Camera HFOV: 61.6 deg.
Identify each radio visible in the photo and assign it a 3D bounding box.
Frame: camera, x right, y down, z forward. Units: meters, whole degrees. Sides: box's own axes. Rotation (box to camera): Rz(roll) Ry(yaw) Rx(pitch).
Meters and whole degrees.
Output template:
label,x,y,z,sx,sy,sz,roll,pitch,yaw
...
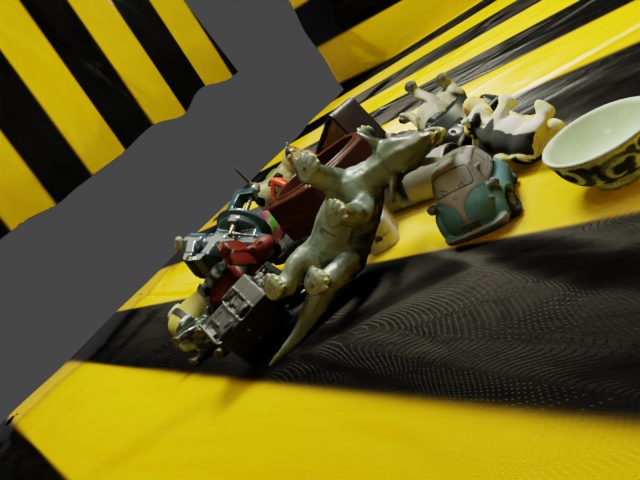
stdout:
label,x,y,z,sx,sy,sz,roll,pitch,yaw
radio,0.070,-0.214,1.227,0.073,0.131,0.229,-43,-4,-13

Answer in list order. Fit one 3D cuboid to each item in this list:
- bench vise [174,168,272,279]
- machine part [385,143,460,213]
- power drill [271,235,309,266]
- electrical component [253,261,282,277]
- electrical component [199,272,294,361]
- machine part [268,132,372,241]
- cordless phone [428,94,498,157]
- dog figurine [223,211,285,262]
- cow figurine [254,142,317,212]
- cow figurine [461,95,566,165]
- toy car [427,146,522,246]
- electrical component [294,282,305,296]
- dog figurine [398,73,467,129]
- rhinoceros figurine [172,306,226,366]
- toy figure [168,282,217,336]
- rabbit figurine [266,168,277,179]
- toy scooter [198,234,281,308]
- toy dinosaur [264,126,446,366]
label,x,y,z,sx,sy,sz,roll,pitch,yaw
bench vise,-0.191,-0.029,1.149,0.224,0.128,0.241,-8,48,29
machine part,0.167,-0.102,0.915,0.243,0.079,0.079,-21,24,49
power drill,-0.002,-0.003,1.032,0.232,0.086,0.207,-38,9,2
electrical component,-0.097,0.081,0.989,0.119,0.048,0.074,-47,-12,-53
electrical component,-0.105,0.115,0.832,0.058,0.114,0.134,40,84,29
machine part,0.015,-0.101,0.954,0.201,0.087,0.201,-20,24,51
cordless phone,0.294,-0.193,0.920,0.146,0.088,0.184,-45,28,-22
dog figurine,-0.110,-0.016,1.233,0.219,0.108,0.191,-24,21,34
cow figurine,-0.083,-0.149,1.308,0.195,0.127,0.085,-36,19,16
cow figurine,0.271,-0.164,0.812,0.098,0.068,0.168,-55,39,-3
toy car,0.203,-0.074,0.722,0.109,0.102,0.162,-25,23,37
electrical component,-0.049,0.092,0.925,0.102,0.045,0.078,-36,-12,1
dog figurine,0.269,-0.245,1.102,0.172,0.121,0.191,-18,44,-10
rhinoceros figurine,-0.219,0.171,1.014,0.190,0.073,0.112,-21,25,45
toy figure,-0.246,0.139,1.148,0.180,0.082,0.089,-38,16,-8
rabbit figurine,-0.085,-0.109,1.470,0.159,0.121,0.170,-4,56,52
toy scooter,-0.164,0.054,0.998,0.184,0.075,0.135,-46,-26,12
toy dinosaur,0.034,-0.007,0.778,0.192,0.131,0.404,-10,-48,-48
